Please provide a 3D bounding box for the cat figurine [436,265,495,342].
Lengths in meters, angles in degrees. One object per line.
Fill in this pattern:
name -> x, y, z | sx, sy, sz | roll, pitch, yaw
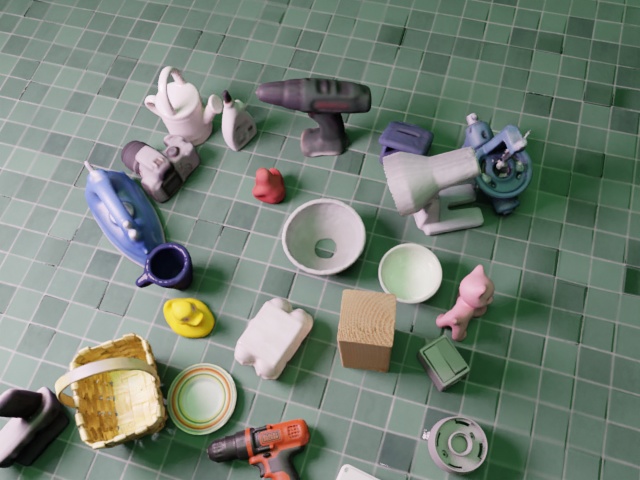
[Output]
cat figurine -> 0.279, 0.115, 1.068 | 0.067, 0.118, 0.128 | 36, 74, 18

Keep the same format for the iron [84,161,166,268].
iron -> -0.403, -0.050, 1.181 | 0.119, 0.141, 0.258 | -35, 68, -11

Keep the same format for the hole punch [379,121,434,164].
hole punch -> 0.184, -0.212, 1.234 | 0.108, 0.091, 0.101 | 19, 69, 13

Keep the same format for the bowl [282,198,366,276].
bowl -> 0.011, 0.004, 1.161 | 0.167, 0.075, 0.167 | -2, 66, 4

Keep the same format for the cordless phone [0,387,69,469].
cordless phone -> -0.545, 0.323, 1.005 | 0.094, 0.185, 0.148 | 31, 72, 17

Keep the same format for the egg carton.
egg carton -> -0.089, 0.186, 1.092 | 0.107, 0.069, 0.150 | 29, 72, 16

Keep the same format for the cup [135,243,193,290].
cup -> -0.302, 0.071, 1.146 | 0.118, 0.095, 0.091 | -33, 68, -10

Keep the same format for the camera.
camera -> -0.361, -0.180, 1.258 | 0.136, 0.101, 0.143 | 33, 73, 17

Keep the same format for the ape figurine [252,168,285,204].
ape figurine -> -0.112, -0.122, 1.217 | 0.078, 0.092, 0.076 | -32, 68, -9

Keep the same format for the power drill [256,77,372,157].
power drill -> -0.006, -0.263, 1.207 | 0.229, 0.208, 0.075 | -5, 66, 2

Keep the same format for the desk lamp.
desk lamp -> 0.223, -0.101, 1.114 | 0.203, 0.214, 0.118 | -11, 66, 0

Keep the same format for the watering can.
watering can -> -0.300, -0.300, 1.254 | 0.173, 0.194, 0.101 | -12, 66, 0

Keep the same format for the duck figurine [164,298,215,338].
duck figurine -> -0.263, 0.143, 1.116 | 0.104, 0.086, 0.077 | 24, 70, 14

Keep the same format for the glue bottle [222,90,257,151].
glue bottle -> -0.185, -0.268, 1.243 | 0.037, 0.173, 0.078 | 39, 75, 19

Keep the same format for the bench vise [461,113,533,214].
bench vise -> 0.339, -0.175, 1.134 | 0.121, 0.220, 0.207 | -35, 68, -11
